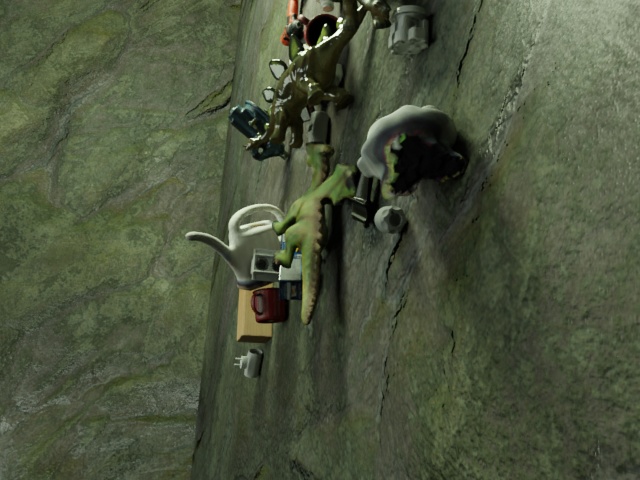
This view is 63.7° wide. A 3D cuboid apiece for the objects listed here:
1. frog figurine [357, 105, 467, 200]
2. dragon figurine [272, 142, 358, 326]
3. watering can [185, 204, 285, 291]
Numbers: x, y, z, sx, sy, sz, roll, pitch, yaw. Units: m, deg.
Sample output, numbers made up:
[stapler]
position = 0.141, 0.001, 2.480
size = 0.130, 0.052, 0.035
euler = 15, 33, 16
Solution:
[frog figurine]
position = 0.117, -0.135, 0.724
size = 0.136, 0.121, 0.162
euler = -40, 23, 15
[dragon figurine]
position = 0.003, -0.053, 1.060
size = 0.238, 0.122, 0.420
euler = -57, 31, 36
[watering can]
position = -0.200, 0.029, 1.359
size = 0.104, 0.351, 0.222
euler = 1, 105, 39
